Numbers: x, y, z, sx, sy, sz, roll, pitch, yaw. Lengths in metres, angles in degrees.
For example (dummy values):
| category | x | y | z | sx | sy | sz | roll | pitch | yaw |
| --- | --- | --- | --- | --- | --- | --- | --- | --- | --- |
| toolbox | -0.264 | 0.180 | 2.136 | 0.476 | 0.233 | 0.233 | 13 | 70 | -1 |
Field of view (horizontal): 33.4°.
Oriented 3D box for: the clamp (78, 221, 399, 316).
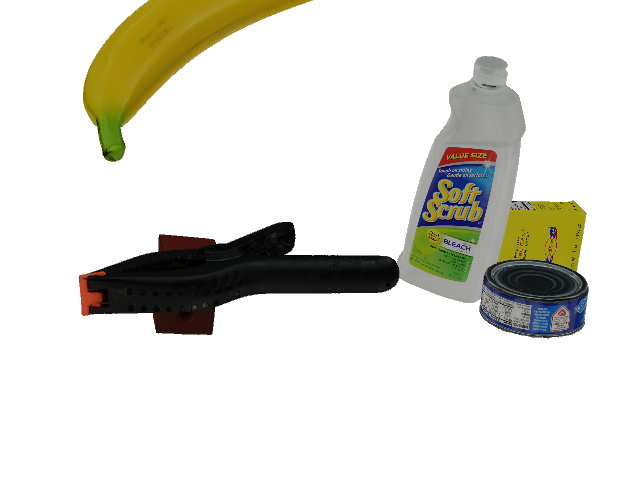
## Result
| category | x | y | z | sx | sy | sz | roll | pitch | yaw |
| --- | --- | --- | --- | --- | --- | --- | --- | --- | --- |
| clamp | -0.061 | 0.023 | 0.745 | 0.209 | 0.036 | 0.165 | -11 | 15 | -35 |

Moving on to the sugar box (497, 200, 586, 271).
| category | x | y | z | sx | sy | sz | roll | pitch | yaw |
| --- | --- | --- | --- | --- | --- | --- | --- | --- | --- |
| sugar box | 0.227 | 0.000 | 1.298 | 0.176 | 0.093 | 0.048 | -1 | 23 | -10 |

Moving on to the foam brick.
| category | x | y | z | sx | sy | sz | roll | pitch | yaw |
| --- | --- | --- | --- | --- | --- | --- | --- | --- | --- |
| foam brick | -0.121 | 0.039 | 0.959 | 0.053 | 0.078 | 0.051 | 3 | 14 | -12 |

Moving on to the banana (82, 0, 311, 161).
| category | x | y | z | sx | sy | sz | roll | pitch | yaw |
| --- | --- | --- | --- | --- | --- | --- | --- | --- | --- |
| banana | -0.053 | -0.111 | 0.549 | 0.070 | 0.197 | 0.037 | 40 | -24 | 20 |

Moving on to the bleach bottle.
| category | x | y | z | sx | sy | sz | roll | pitch | yaw |
| --- | --- | --- | --- | --- | --- | --- | --- | --- | --- |
| bleach bottle | 0.139 | -0.062 | 1.040 | 0.103 | 0.251 | 0.068 | 21 | 39 | 21 |

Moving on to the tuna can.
| category | x | y | z | sx | sy | sz | roll | pitch | yaw |
| --- | --- | --- | --- | --- | --- | --- | --- | --- | --- |
| tuna can | 0.174 | 0.046 | 0.869 | 0.086 | 0.034 | 0.086 | 2 | 21 | -1 |
